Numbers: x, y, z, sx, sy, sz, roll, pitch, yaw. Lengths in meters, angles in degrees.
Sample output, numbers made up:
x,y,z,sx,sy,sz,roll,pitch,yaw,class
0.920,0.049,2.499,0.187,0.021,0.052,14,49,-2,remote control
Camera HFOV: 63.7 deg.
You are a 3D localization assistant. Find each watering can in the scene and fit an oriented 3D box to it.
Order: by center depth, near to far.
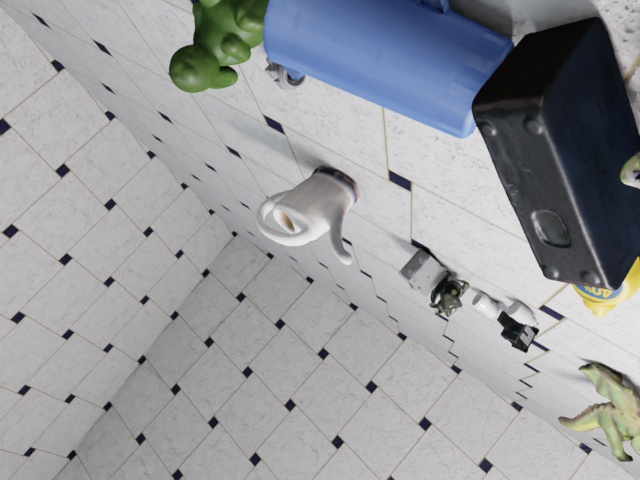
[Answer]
x,y,z,sx,sy,sz,roll,pitch,yaw,class
0.003,-0.057,1.141,0.350,0.227,0.102,23,146,44,watering can

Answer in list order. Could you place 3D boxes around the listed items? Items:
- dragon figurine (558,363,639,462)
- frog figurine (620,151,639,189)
x,y,z,sx,sy,sz,roll,pitch,yaw,class
0.716,0.405,1.258,0.408,0.123,0.242,-9,104,63,dragon figurine
0.353,-0.066,0.436,0.160,0.122,0.137,-2,-177,-36,frog figurine
